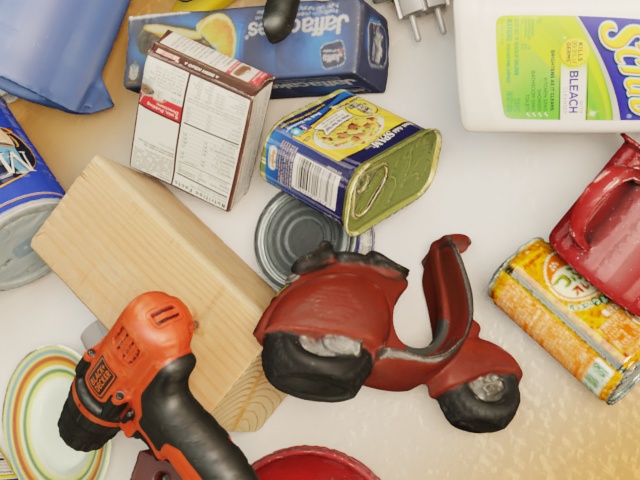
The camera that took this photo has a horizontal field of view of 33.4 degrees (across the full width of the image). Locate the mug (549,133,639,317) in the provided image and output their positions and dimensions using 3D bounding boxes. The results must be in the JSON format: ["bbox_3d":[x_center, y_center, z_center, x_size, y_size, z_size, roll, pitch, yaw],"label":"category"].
[{"bbox_3d":[0.189,-0.009,0.648,0.081,0.117,0.093,-52,52,14],"label":"mug"}]

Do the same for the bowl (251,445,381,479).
[{"bbox_3d":[-0.019,0.224,0.737,0.162,0.055,0.162,-5,79,25],"label":"bowl"}]

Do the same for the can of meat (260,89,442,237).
[{"bbox_3d":[0.021,-0.057,0.743,0.084,0.101,0.057,31,133,29],"label":"can of meat"}]

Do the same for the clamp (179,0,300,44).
[{"bbox_3d":[-0.033,-0.224,0.785,0.120,0.039,0.171,23,72,28],"label":"clamp"}]

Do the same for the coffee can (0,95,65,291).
[{"bbox_3d":[-0.272,-0.043,0.876,0.103,0.102,0.140,-44,66,12],"label":"coffee can"}]

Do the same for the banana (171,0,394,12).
[{"bbox_3d":[-0.033,-0.209,0.828,0.198,0.037,0.069,-3,78,25],"label":"banana"}]

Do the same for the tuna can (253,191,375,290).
[{"bbox_3d":[-0.005,0.001,0.781,0.086,0.033,0.086,-5,79,24],"label":"tuna can"}]

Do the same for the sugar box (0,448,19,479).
[{"bbox_3d":[-0.311,0.193,0.886,0.093,0.048,0.176,-44,70,13],"label":"sugar box"}]

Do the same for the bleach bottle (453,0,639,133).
[{"bbox_3d":[0.207,-0.113,0.616,0.251,0.068,0.102,1,120,16],"label":"bleach bottle"}]

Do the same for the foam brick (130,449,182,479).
[{"bbox_3d":[-0.110,0.198,0.786,0.053,0.051,0.078,16,88,26],"label":"foam brick"}]

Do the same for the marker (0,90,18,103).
[{"bbox_3d":[-0.295,-0.177,0.957,0.020,0.020,0.121,-30,70,18],"label":"marker"}]

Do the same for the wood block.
[{"bbox_3d":[-0.107,0.039,0.791,0.206,0.090,0.091,42,99,25],"label":"wood block"}]

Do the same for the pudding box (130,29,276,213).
[{"bbox_3d":[-0.089,-0.086,0.790,0.090,0.039,0.114,25,133,8],"label":"pudding box"}]

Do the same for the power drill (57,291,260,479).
[{"bbox_3d":[-0.097,0.147,0.697,0.188,0.057,0.185,52,138,12],"label":"power drill"}]

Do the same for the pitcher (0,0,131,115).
[{"bbox_3d":[-0.214,-0.235,0.864,0.145,0.149,0.243,23,88,32],"label":"pitcher"}]
